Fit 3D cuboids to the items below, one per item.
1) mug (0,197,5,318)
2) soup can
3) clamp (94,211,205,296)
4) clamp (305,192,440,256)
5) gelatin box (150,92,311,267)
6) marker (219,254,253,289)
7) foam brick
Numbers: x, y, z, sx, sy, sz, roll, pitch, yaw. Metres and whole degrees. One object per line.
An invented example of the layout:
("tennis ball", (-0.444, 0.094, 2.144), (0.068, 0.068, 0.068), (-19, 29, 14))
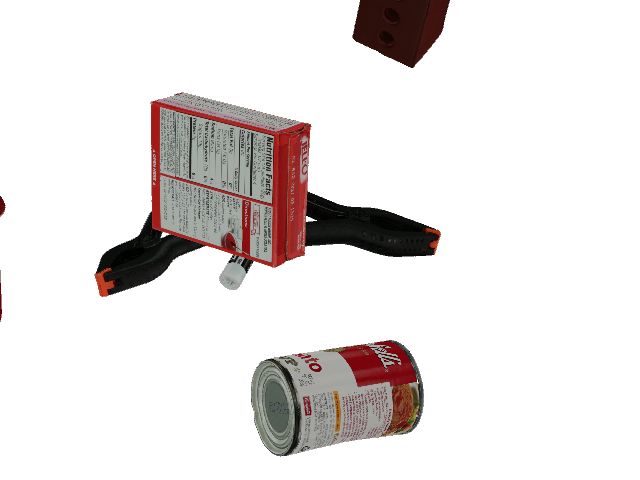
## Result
("mug", (-0.242, 0.021, 0.633), (0.093, 0.081, 0.117), (17, 28, 26))
("soup can", (0.011, 0.109, 0.742), (0.102, 0.068, 0.069), (-5, 2, -30))
("clamp", (-0.179, 0.010, 1.196), (0.120, 0.039, 0.171), (-3, 29, 30))
("clamp", (0.035, -0.013, 1.211), (0.210, 0.036, 0.164), (14, 22, -5))
("gelatin box", (-0.048, -0.033, 0.562), (0.089, 0.073, 0.030), (16, 26, 31))
("marker", (-0.056, -0.005, 0.935), (0.020, 0.020, 0.121), (0, 42, 28))
("foam brick", (0.061, -0.173, 0.758), (0.053, 0.051, 0.078), (28, -34, 12))
